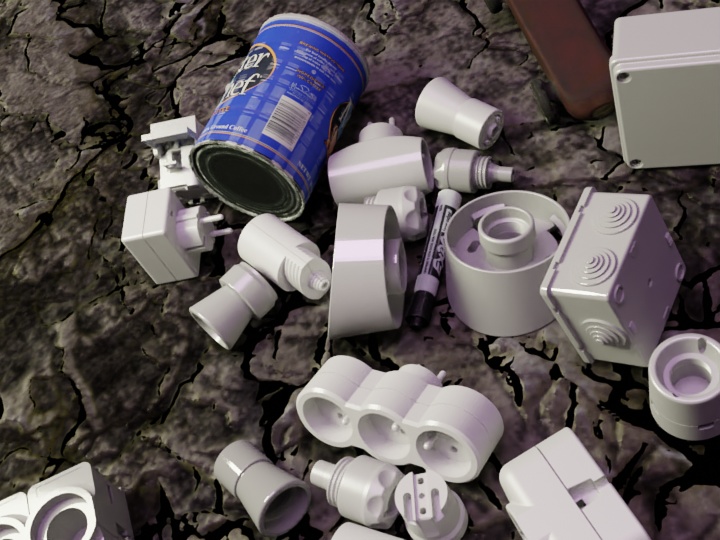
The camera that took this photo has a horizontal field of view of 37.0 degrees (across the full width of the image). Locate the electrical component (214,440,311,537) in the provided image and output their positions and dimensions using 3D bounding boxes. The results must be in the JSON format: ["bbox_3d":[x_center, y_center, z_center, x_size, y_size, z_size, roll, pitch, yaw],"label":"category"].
[{"bbox_3d":[-0.070,0.146,0.738,0.044,0.044,0.065,-45,48,-13],"label":"electrical component"}]

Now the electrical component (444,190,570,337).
[{"bbox_3d":[0.109,-0.009,0.780,0.099,0.064,0.099,-8,42,7],"label":"electrical component"}]

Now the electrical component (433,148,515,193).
[{"bbox_3d":[0.090,-0.076,0.838,0.061,0.035,0.035,7,59,23],"label":"electrical component"}]

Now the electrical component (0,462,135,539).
[{"bbox_3d":[-0.236,0.208,0.743,0.150,0.061,0.089,-25,51,2],"label":"electrical component"}]

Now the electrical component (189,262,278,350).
[{"bbox_3d":[-0.097,0.027,0.829,0.055,0.045,0.045,-45,53,-14],"label":"electrical component"}]

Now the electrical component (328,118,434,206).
[{"bbox_3d":[0.017,-0.092,0.871,0.077,0.043,0.079,-10,54,14],"label":"electrical component"}]

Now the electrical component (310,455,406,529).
[{"bbox_3d":[-0.003,0.143,0.712,0.062,0.043,0.043,14,62,29],"label":"electrical component"}]

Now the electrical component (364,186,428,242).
[{"bbox_3d":[0.020,-0.041,0.834,0.062,0.043,0.043,-7,54,17],"label":"electrical component"}]

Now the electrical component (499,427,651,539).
[{"bbox_3d":[0.128,0.152,0.649,0.059,0.053,0.095,-31,51,-2],"label":"electrical component"}]

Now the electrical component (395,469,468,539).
[{"bbox_3d":[0.045,0.152,0.686,0.040,0.046,0.040,-10,53,14],"label":"electrical component"}]

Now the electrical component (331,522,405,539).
[{"bbox_3d":[0.023,0.189,0.669,0.081,0.043,0.043,11,61,27],"label":"electrical component"}]

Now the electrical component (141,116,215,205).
[{"bbox_3d":[-0.149,-0.092,0.919,0.042,0.081,0.063,-8,77,16],"label":"electrical component"}]

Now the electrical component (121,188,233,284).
[{"bbox_3d":[-0.143,-0.031,0.874,0.077,0.065,0.047,-11,53,14],"label":"electrical component"}]

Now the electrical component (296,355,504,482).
[{"bbox_3d":[0.033,0.090,0.732,0.138,0.052,0.073,12,39,27],"label":"electrical component"}]

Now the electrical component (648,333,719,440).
[{"bbox_3d":[0.210,0.072,0.679,0.055,0.047,0.055,-10,53,14],"label":"electrical component"}]

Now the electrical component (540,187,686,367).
[{"bbox_3d":[0.170,0.006,0.710,0.048,0.099,0.099,7,58,40],"label":"electrical component"}]

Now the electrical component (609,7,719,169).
[{"bbox_3d":[0.241,-0.129,0.772,0.109,0.108,0.056,-2,53,20],"label":"electrical component"}]

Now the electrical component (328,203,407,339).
[{"bbox_3d":[0.000,0.000,0.781,0.064,0.099,0.099,-3,55,11],"label":"electrical component"}]

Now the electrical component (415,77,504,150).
[{"bbox_3d":[0.083,-0.124,0.872,0.065,0.044,0.044,31,71,30],"label":"electrical component"}]

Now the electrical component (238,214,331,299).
[{"bbox_3d":[-0.054,-0.007,0.838,0.043,0.043,0.081,-45,54,-13],"label":"electrical component"}]
